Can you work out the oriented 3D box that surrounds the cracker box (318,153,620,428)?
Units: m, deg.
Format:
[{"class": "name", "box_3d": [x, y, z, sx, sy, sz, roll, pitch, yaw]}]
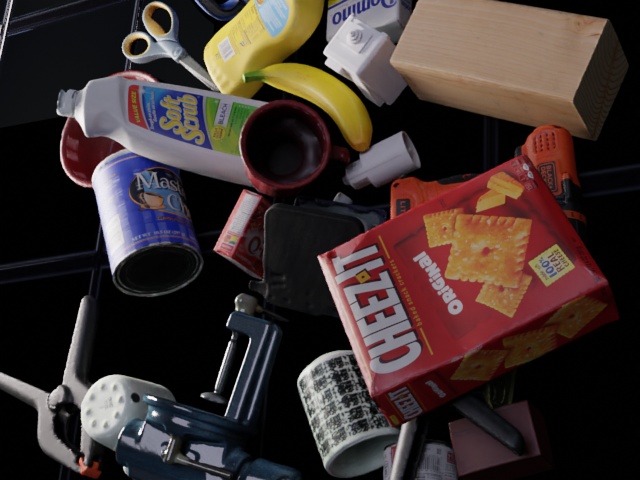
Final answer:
[{"class": "cracker box", "box_3d": [0.123, 0.039, 0.924, 0.214, 0.072, 0.164, -26, 49, 6]}]

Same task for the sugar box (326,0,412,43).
[{"class": "sugar box", "box_3d": [0.059, -0.306, 1.236, 0.093, 0.048, 0.176, -10, 62, 26]}]

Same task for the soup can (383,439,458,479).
[{"class": "soup can", "box_3d": [0.090, 0.235, 0.950, 0.069, 0.068, 0.102, -12, 62, 25]}]

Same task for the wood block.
[{"class": "wood block", "box_3d": [0.188, -0.178, 1.072, 0.206, 0.090, 0.091, 19, 78, 35]}]

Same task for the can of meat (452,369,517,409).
[{"class": "can of meat", "box_3d": [0.135, 0.107, 0.991, 0.084, 0.057, 0.102, 0, 68, 32]}]

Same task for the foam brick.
[{"class": "foam brick", "box_3d": [0.161, 0.181, 0.944, 0.078, 0.051, 0.053, -20, 58, 21]}]

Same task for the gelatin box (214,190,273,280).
[{"class": "gelatin box", "box_3d": [-0.066, -0.002, 1.139, 0.030, 0.089, 0.073, 20, 79, 33]}]

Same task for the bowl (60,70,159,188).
[{"class": "bowl", "box_3d": [-0.241, -0.127, 1.320, 0.162, 0.055, 0.162, -13, 62, 25]}]

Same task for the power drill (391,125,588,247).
[{"class": "power drill", "box_3d": [0.163, -0.012, 1.031, 0.188, 0.057, 0.184, -11, 59, 23]}]

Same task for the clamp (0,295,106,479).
[{"class": "clamp", "box_3d": [-0.299, 0.185, 1.220, 0.165, 0.036, 0.210, -32, 56, 15]}]

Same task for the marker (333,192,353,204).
[{"class": "marker", "box_3d": [-0.008, 0.001, 1.146, 0.020, 0.020, 0.121, 36, 89, 37]}]

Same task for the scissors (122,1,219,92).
[{"class": "scissors", "box_3d": [-0.197, -0.230, 1.368, 0.096, 0.016, 0.202, -36, 55, 13]}]

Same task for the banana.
[{"class": "banana", "box_3d": [0.002, -0.154, 1.180, 0.069, 0.037, 0.198, -41, 51, -20]}]

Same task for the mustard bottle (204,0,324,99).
[{"class": "mustard bottle", "box_3d": [-0.052, -0.253, 1.242, 0.192, 0.058, 0.096, -42, 49, 24]}]

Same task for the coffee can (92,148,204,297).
[{"class": "coffee can", "box_3d": [-0.197, -0.021, 1.216, 0.103, 0.102, 0.140, -29, 56, 16]}]

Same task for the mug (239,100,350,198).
[{"class": "mug", "box_3d": [-0.027, -0.090, 1.115, 0.117, 0.081, 0.093, 2, 81, -5]}]

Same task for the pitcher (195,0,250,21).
[{"class": "pitcher", "box_3d": [-0.111, -0.380, 1.246, 0.145, 0.242, 0.149, -9, 58, 30]}]

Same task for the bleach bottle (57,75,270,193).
[{"class": "bleach bottle", "box_3d": [-0.169, -0.124, 1.194, 0.251, 0.068, 0.102, 10, 68, -2]}]

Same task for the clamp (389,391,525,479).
[{"class": "clamp", "box_3d": [0.092, 0.143, 0.937, 0.120, 0.039, 0.171, -28, 49, 2]}]
